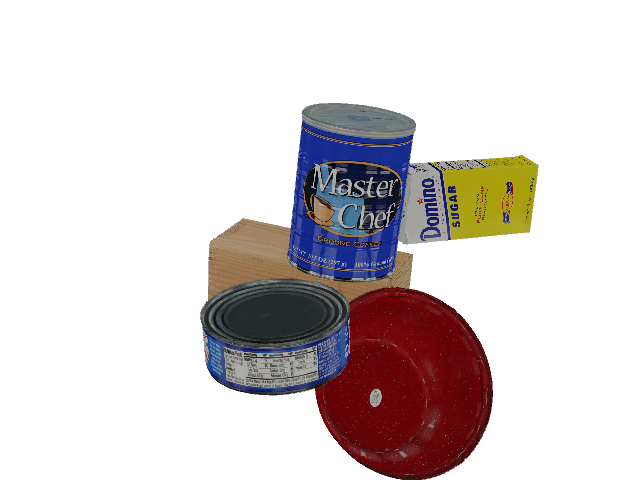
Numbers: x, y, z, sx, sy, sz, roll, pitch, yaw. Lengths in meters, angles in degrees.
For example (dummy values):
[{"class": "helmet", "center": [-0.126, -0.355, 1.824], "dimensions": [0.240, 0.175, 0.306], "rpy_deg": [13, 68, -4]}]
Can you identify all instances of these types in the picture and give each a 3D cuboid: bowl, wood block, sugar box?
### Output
[{"class": "bowl", "center": [0.054, 0.121, 0.863], "dimensions": [0.162, 0.162, 0.055], "rpy_deg": [0, 4, 28]}, {"class": "wood block", "center": [-0.013, 0.049, 1.179], "dimensions": [0.206, 0.091, 0.090], "rpy_deg": [12, 24, 19]}, {"class": "sugar box", "center": [0.176, -0.050, 1.304], "dimensions": [0.176, 0.093, 0.048], "rpy_deg": [-7, 24, -22]}]

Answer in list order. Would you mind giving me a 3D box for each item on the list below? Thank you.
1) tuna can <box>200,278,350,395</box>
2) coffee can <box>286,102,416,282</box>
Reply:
[{"class": "tuna can", "center": [-0.025, 0.054, 0.615], "dimensions": [0.086, 0.034, 0.086], "rpy_deg": [-2, 22, 1]}, {"class": "coffee can", "center": [0.027, -0.045, 0.972], "dimensions": [0.103, 0.140, 0.103], "rpy_deg": [6, 19, -2]}]
